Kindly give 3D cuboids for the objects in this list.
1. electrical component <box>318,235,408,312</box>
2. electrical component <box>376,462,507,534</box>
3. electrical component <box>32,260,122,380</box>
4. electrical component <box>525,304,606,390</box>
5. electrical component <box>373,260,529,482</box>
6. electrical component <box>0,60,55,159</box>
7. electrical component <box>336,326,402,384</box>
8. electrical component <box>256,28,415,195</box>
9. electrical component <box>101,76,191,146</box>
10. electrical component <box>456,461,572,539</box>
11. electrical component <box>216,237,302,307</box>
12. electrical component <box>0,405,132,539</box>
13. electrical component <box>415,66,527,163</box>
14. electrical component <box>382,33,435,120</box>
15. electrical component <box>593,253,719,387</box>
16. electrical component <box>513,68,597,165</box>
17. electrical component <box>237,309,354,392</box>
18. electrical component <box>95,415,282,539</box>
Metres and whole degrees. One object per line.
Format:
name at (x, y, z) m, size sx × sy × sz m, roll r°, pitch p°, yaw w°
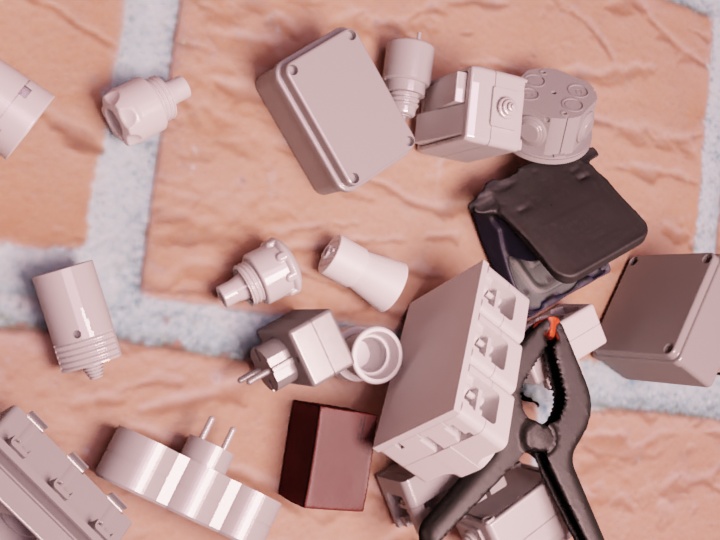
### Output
electrical component at (0.000, 0.000, 0.861) m, size 0.065 × 0.044 × 0.044 m, roll 28°, pitch 75°, yaw -18°
electrical component at (0.065, 0.167, 0.881) m, size 0.089 × 0.050 × 0.055 m, roll -25°, pitch 99°, yaw -26°
electrical component at (-0.197, 0.038, 0.756) m, size 0.043 × 0.043 × 0.081 m, roll -19°, pitch 96°, yaw -26°
electrical component at (0.173, 0.080, 0.942) m, size 0.083 × 0.047 × 0.075 m, roll -27°, pitch 100°, yaw -25°
electrical component at (0.076, 0.080, 0.836) m, size 0.062 × 0.089 × 0.150 m, roll 38°, pitch 44°, yaw -21°
electrical component at (-0.245, -0.111, 0.733) m, size 0.047 × 0.055 × 0.055 m, roll 38°, pitch 72°, yaw -17°
electrical component at (0.001, 0.066, 0.850) m, size 0.045 × 0.055 × 0.045 m, roll 1°, pitch 87°, yaw -27°
electrical component at (-0.018, -0.124, 0.847) m, size 0.078 × 0.057 × 0.113 m, roll -36°, pitch 104°, yaw -24°
electrical component at (-0.154, -0.121, 0.786) m, size 0.062 × 0.043 × 0.043 m, roll -33°, pitch 103°, yaw -25°
electrical component at (0.126, 0.214, 0.903) m, size 0.096 × 0.062 × 0.061 m, roll -30°, pitch 103°, yaw -24°
electrical component at (-0.078, 0.007, 0.819) m, size 0.062 × 0.048 × 0.048 m, roll -27°, pitch 100°, yaw -18°
electrical component at (-0.217, 0.156, 0.726) m, size 0.121 × 0.079 × 0.063 m, roll 51°, pitch 38°, yaw -16°
electrical component at (0.091, -0.128, 0.881) m, size 0.061 × 0.096 × 0.061 m, roll 8°, pitch 84°, yaw -26°
electrical component at (0.038, -0.155, 0.887) m, size 0.040 × 0.040 × 0.078 m, roll 11°, pitch 83°, yaw -26°
electrical component at (0.278, 0.043, 0.963) m, size 0.056 × 0.109 × 0.108 m, roll 35°, pitch 73°, yaw -24°
electrical component at (0.162, -0.132, 0.923) m, size 0.080 × 0.080 × 0.051 m, roll -24°, pitch 141°, yaw -26°
electrical component at (-0.057, 0.067, 0.814) m, size 0.077 × 0.066 × 0.047 m, roll -29°, pitch 101°, yaw -25°
electrical component at (-0.116, 0.144, 0.788) m, size 0.138 × 0.052 × 0.073 m, roll 31°, pitch 74°, yaw -22°
